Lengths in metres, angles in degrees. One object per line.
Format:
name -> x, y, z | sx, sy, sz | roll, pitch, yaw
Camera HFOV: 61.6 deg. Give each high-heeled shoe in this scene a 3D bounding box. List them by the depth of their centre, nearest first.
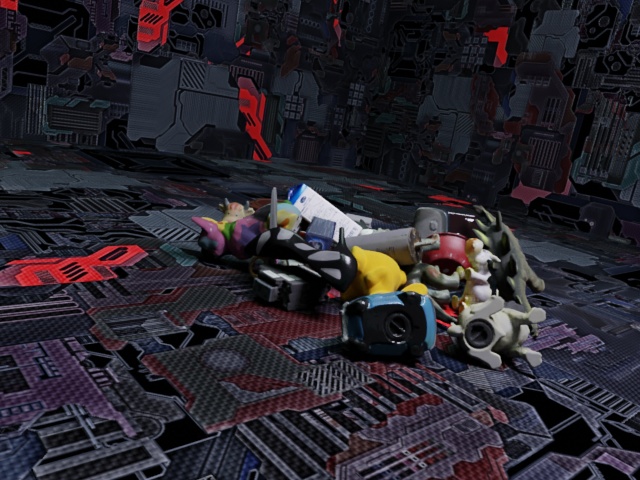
high-heeled shoe -> -0.044, 0.049, 1.034 | 0.249, 0.145, 0.086 | -11, -36, 23

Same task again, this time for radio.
radio -> 0.378, -0.018, 1.607 | 0.131, 0.073, 0.229 | 9, -14, 0

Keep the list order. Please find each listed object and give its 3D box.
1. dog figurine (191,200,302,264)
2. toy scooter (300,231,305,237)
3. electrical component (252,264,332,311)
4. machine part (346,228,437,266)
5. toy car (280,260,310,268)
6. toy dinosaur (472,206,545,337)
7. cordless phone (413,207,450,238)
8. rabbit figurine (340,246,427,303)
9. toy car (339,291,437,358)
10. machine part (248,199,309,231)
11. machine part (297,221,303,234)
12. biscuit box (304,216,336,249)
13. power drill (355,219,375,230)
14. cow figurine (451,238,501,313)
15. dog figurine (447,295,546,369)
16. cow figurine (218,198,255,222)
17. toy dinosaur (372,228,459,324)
dog figurine -> -0.169, -0.026, 1.195 | 0.219, 0.191, 0.108 | 24, 6, 2
toy scooter -> -0.053, -0.002, 1.400 | 0.184, 0.075, 0.135 | 17, 15, 14
electrical component -> -0.061, 0.089, 1.047 | 0.134, 0.058, 0.115 | -1, 15, -40
machine part -> 0.125, 0.022, 1.133 | 0.243, 0.079, 0.079 | -8, 2, 32
toy car -> -0.006, 0.059, 1.220 | 0.074, 0.056, 0.201 | 24, 16, 38
toy dinosaur -> 0.441, 0.060, 1.270 | 0.198, 0.105, 0.472 | 43, 24, -38
cordless phone -> 0.240, -0.014, 1.399 | 0.184, 0.146, 0.089 | 2, 10, 4
rabbit figurine -> 0.116, 0.112, 1.032 | 0.162, 0.121, 0.173 | 18, 27, -7
toy car -> 0.106, 0.142, 0.896 | 0.162, 0.109, 0.103 | -4, -7, -10
machine part -> -0.107, -0.061, 1.577 | 0.202, 0.087, 0.201 | 16, 15, 27
machine part -> -0.080, 0.006, 1.293 | 0.084, 0.039, 0.139 | 9, 54, 12
biscuit box -> -0.003, -0.004, 1.225 | 0.063, 0.059, 0.203 | 16, 13, 1
power drill -> 0.193, 0.001, 1.564 | 0.207, 0.086, 0.232 | 10, 11, 15
cow figurine -> 0.345, 0.082, 1.149 | 0.098, 0.167, 0.068 | 6, 9, -13
dog figurine -> 0.308, 0.159, 0.992 | 0.172, 0.121, 0.190 | 16, 0, 1
cow figurine -> -0.202, -0.044, 1.345 | 0.086, 0.127, 0.195 | 8, 11, 5
toy dinosaur -> 0.189, 0.076, 1.189 | 0.192, 0.131, 0.405 | -3, 18, 0
